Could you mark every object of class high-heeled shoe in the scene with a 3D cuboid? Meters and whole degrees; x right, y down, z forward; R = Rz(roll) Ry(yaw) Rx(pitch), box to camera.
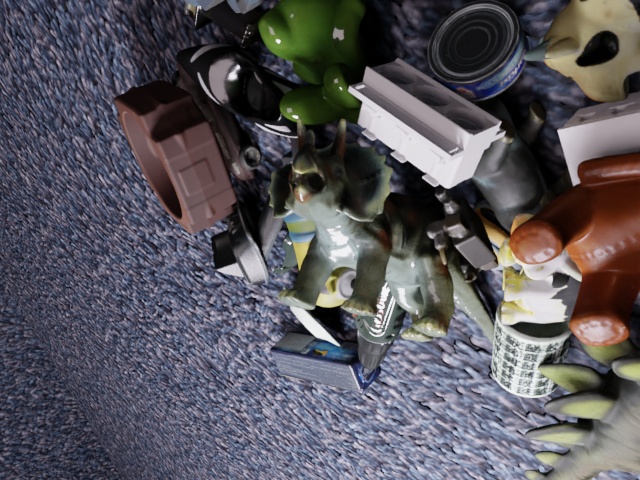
[{"bbox_3d":[-0.105,-0.186,0.656,0.249,0.145,0.086,22,112,15],"label":"high-heeled shoe"}]

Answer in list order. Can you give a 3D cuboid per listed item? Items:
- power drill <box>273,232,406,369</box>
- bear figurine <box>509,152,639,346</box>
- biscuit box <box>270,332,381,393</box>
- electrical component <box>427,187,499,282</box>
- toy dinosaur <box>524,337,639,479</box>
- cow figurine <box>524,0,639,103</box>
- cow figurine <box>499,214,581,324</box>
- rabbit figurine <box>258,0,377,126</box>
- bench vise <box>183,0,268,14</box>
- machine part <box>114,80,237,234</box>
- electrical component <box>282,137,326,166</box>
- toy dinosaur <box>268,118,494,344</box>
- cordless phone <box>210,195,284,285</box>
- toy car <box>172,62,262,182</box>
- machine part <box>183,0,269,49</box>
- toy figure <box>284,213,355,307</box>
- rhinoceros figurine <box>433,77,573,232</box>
[{"bbox_3d":[0.032,0.072,0.790,0.207,0.086,0.231,39,138,21],"label":"power drill"},{"bbox_3d":[0.257,-0.018,0.370,0.120,0.132,0.196,53,146,-5],"label":"bear figurine"},{"bbox_3d":[0.006,0.209,0.932,0.203,0.059,0.062,0,118,44],"label":"biscuit box"},{"bbox_3d":[0.152,-0.001,0.576,0.045,0.078,0.102,-32,138,23],"label":"electrical component"},{"bbox_3d":[0.320,0.175,0.534,0.199,0.105,0.470,23,127,8],"label":"toy dinosaur"},{"bbox_3d":[0.227,-0.195,0.396,0.127,0.085,0.194,14,130,30],"label":"cow figurine"},{"bbox_3d":[0.224,0.032,0.517,0.098,0.068,0.167,2,155,17],"label":"cow figurine"},{"bbox_3d":[0.025,-0.188,0.562,0.121,0.159,0.170,-25,116,40],"label":"rabbit figurine"},{"bbox_3d":[-0.134,-0.342,0.541,0.240,0.129,0.224,57,171,-19],"label":"bench vise"},{"bbox_3d":[-0.214,-0.126,0.803,0.202,0.087,0.200,32,146,47],"label":"machine part"},{"bbox_3d":[-0.011,-0.103,0.719,0.075,0.048,0.119,8,123,39],"label":"electrical component"},{"bbox_3d":[0.086,0.007,0.613,0.404,0.192,0.131,22,165,-38],"label":"toy dinosaur"},{"bbox_3d":[-0.094,-0.038,0.831,0.184,0.088,0.147,-63,25,20],"label":"cordless phone"},{"bbox_3d":[-0.157,-0.177,0.802,0.089,0.053,0.202,-4,115,42],"label":"toy car"},{"bbox_3d":[-0.127,-0.298,0.693,0.139,0.039,0.084,37,130,20],"label":"machine part"},{"bbox_3d":[0.001,-0.004,0.675,0.089,0.082,0.180,-1,113,58],"label":"toy figure"},{"bbox_3d":[0.172,-0.089,0.545,0.190,0.073,0.112,50,151,-1],"label":"rhinoceros figurine"}]
